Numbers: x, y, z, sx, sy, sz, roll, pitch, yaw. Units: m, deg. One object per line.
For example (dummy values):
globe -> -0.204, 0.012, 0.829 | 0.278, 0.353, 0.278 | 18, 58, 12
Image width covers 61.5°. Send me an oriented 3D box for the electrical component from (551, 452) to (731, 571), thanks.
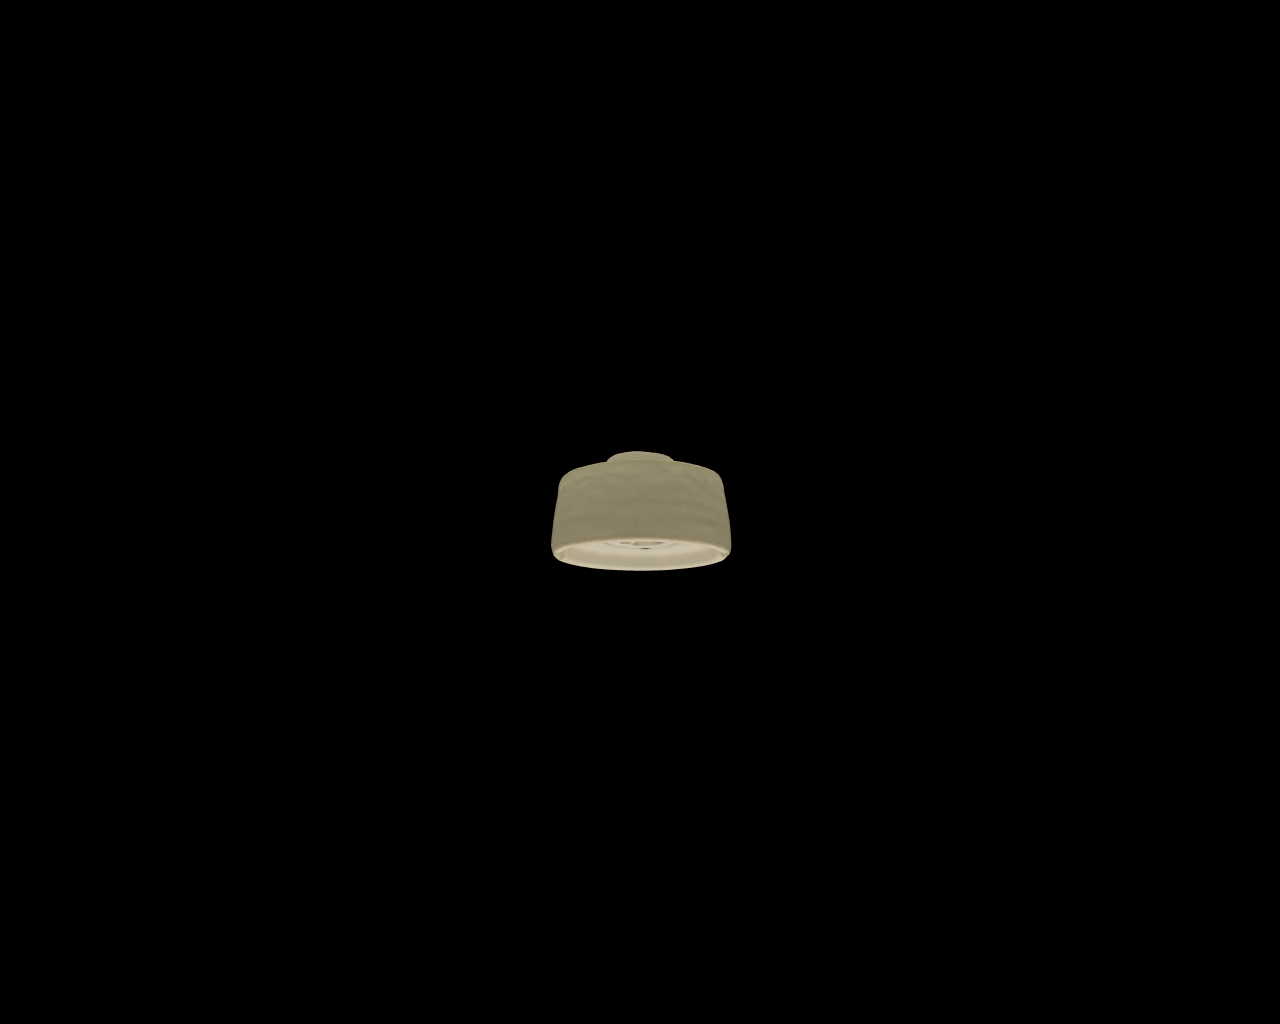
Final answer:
electrical component -> 0.001, -0.003, 0.650 | 0.108, 0.060, 0.108 | 0, -12, 0
